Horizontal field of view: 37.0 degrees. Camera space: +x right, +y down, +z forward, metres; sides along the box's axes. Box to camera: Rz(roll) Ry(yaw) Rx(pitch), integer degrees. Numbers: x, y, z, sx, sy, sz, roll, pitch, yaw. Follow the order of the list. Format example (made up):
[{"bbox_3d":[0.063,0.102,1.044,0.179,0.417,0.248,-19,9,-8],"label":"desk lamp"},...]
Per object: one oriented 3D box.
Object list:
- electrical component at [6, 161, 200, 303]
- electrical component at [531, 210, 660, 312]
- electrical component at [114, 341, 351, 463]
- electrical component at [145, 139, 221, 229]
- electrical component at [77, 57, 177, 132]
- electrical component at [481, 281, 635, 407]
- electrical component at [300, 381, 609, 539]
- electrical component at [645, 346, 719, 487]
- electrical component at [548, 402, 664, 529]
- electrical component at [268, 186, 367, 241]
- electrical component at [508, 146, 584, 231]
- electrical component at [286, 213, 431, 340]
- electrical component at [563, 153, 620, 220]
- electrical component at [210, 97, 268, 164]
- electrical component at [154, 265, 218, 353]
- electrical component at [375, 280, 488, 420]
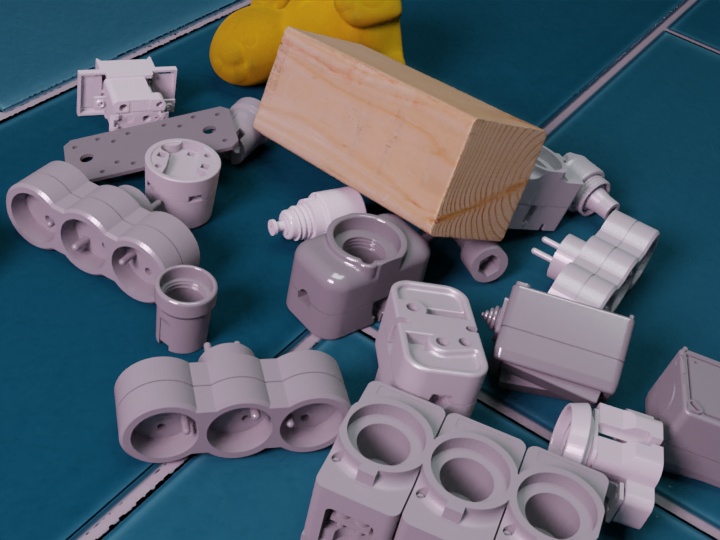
[{"bbox_3d":[-0.170,-0.036,0.754,0.138,0.052,0.073,26,41,15],"label":"electrical component"},{"bbox_3d":[0.165,-0.003,0.809,0.074,0.052,0.138,29,43,19],"label":"electrical component"},{"bbox_3d":[-0.079,0.070,0.653,0.138,0.052,0.073,-1,41,-17],"label":"electrical component"},{"bbox_3d":[-0.133,-0.063,0.801,0.055,0.047,0.055,8,39,-7],"label":"electrical component"},{"bbox_3d":[-0.188,-0.140,0.882,0.081,0.042,0.063,-7,45,-23],"label":"electrical component"},{"bbox_3d":[0.124,0.052,0.712,0.096,0.061,0.061,17,76,7],"label":"electrical component"},{"bbox_3d":[0.055,0.132,0.609,0.150,0.061,0.089,21,40,10],"label":"electrical component"},{"bbox_3d":[0.239,0.105,0.699,0.096,0.061,0.061,21,39,-3],"label":"electrical component"},{"bbox_3d":[0.149,0.115,0.660,0.057,0.058,0.078,18,39,1],"label":"electrical component"},{"bbox_3d":[-0.031,-0.038,0.806,0.078,0.040,0.040,-12,46,-28],"label":"electrical component"},{"bbox_3d":[0.128,-0.069,0.857,0.089,0.055,0.050,1,38,-40],"label":"electrical component"},{"bbox_3d":[0.000,0.000,0.754,0.095,0.059,0.054,-21,50,-35],"label":"electrical component"},{"bbox_3d":[0.189,-0.066,0.899,0.043,0.043,0.062,-20,51,-34],"label":"electrical component"},{"bbox_3d":[-0.097,-0.113,0.879,0.040,0.040,0.046,24,46,13],"label":"electrical component"},{"bbox_3d":[-0.115,0.026,0.700,0.040,0.046,0.040,8,39,-7],"label":"electrical component"},{"bbox_3d":[0.043,0.058,0.690,0.054,0.059,0.095,8,33,-11],"label":"electrical component"}]
